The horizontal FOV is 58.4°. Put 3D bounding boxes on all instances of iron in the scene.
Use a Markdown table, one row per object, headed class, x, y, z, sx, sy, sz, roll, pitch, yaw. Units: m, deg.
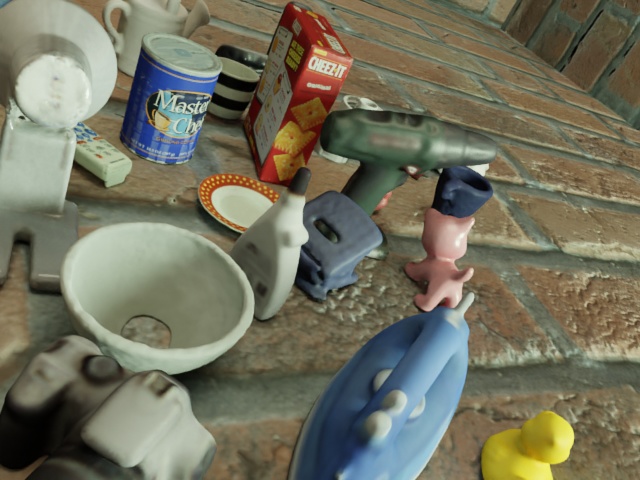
| class | x | y | z | sx | sy | sz | roll | pitch | yaw |
| --- | --- | --- | --- | --- | --- | --- | --- | --- | --- |
| iron | 0.066 | 0.140 | 0.500 | 0.118 | 0.141 | 0.259 | 36 | 33 | 13 |

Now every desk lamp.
| class | x | y | z | sx | sy | sz | roll | pitch | yaw |
| --- | --- | --- | --- | --- | --- | --- | --- | --- | --- |
| desk lamp | -0.254 | -0.097 | 0.527 | 0.118 | 0.213 | 0.202 | 7 | 38 | -29 |

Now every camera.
| class | x | y | z | sx | sy | sz | roll | pitch | yaw |
| --- | --- | --- | --- | --- | --- | --- | --- | --- | --- |
| camera | -0.156 | 0.143 | 0.369 | 0.143 | 0.100 | 0.137 | 31 | 32 | 6 |

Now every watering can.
| class | x | y | z | sx | sy | sz | roll | pitch | yaw |
| --- | --- | --- | --- | --- | --- | --- | --- | --- | --- |
| watering can | -0.259 | -0.365 | 0.919 | 0.101 | 0.194 | 0.173 | 33 | 32 | 9 |

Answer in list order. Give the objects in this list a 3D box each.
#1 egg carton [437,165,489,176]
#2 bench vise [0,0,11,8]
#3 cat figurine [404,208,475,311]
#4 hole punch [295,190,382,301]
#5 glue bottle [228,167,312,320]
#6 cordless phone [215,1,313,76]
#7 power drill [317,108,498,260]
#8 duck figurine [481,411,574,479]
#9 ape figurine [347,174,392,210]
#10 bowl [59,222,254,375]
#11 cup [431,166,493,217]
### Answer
| class | x | y | z | sx | sy | sz | roll | pitch | yaw |
| --- | --- | --- | --- | --- | --- | --- | --- | --- | --- |
| egg carton | 0.268 | -0.172 | 1.158 | 0.150 | 0.069 | 0.107 | 33 | 32 | 8 |
| bench vise | -0.366 | -0.305 | 0.730 | 0.122 | 0.219 | 0.207 | -14 | 50 | -46 |
| cat figurine | 0.169 | 0.020 | 0.768 | 0.067 | 0.117 | 0.127 | 14 | 35 | -21 |
| hole punch | 0.006 | 0.002 | 0.697 | 0.101 | 0.091 | 0.108 | -15 | 51 | -47 |
| glue bottle | -0.046 | -0.001 | 0.586 | 0.078 | 0.173 | 0.037 | 41 | 35 | 20 |
| cordless phone | -0.101 | -0.351 | 1.026 | 0.148 | 0.185 | 0.094 | 9 | 36 | -27 |
| power drill | 0.093 | -0.078 | 0.765 | 0.230 | 0.208 | 0.075 | 15 | 34 | -19 |
| duck figurine | 0.211 | 0.210 | 0.562 | 0.077 | 0.086 | 0.105 | 36 | 33 | 14 |
| ape figurine | 0.079 | -0.088 | 0.878 | 0.078 | 0.092 | 0.076 | 18 | 33 | -15 |
| bowl | -0.148 | 0.062 | 0.513 | 0.168 | 0.074 | 0.167 | 20 | 33 | -13 |
| cup | 0.218 | -0.065 | 0.946 | 0.091 | 0.095 | 0.118 | 43 | 35 | 23 |
